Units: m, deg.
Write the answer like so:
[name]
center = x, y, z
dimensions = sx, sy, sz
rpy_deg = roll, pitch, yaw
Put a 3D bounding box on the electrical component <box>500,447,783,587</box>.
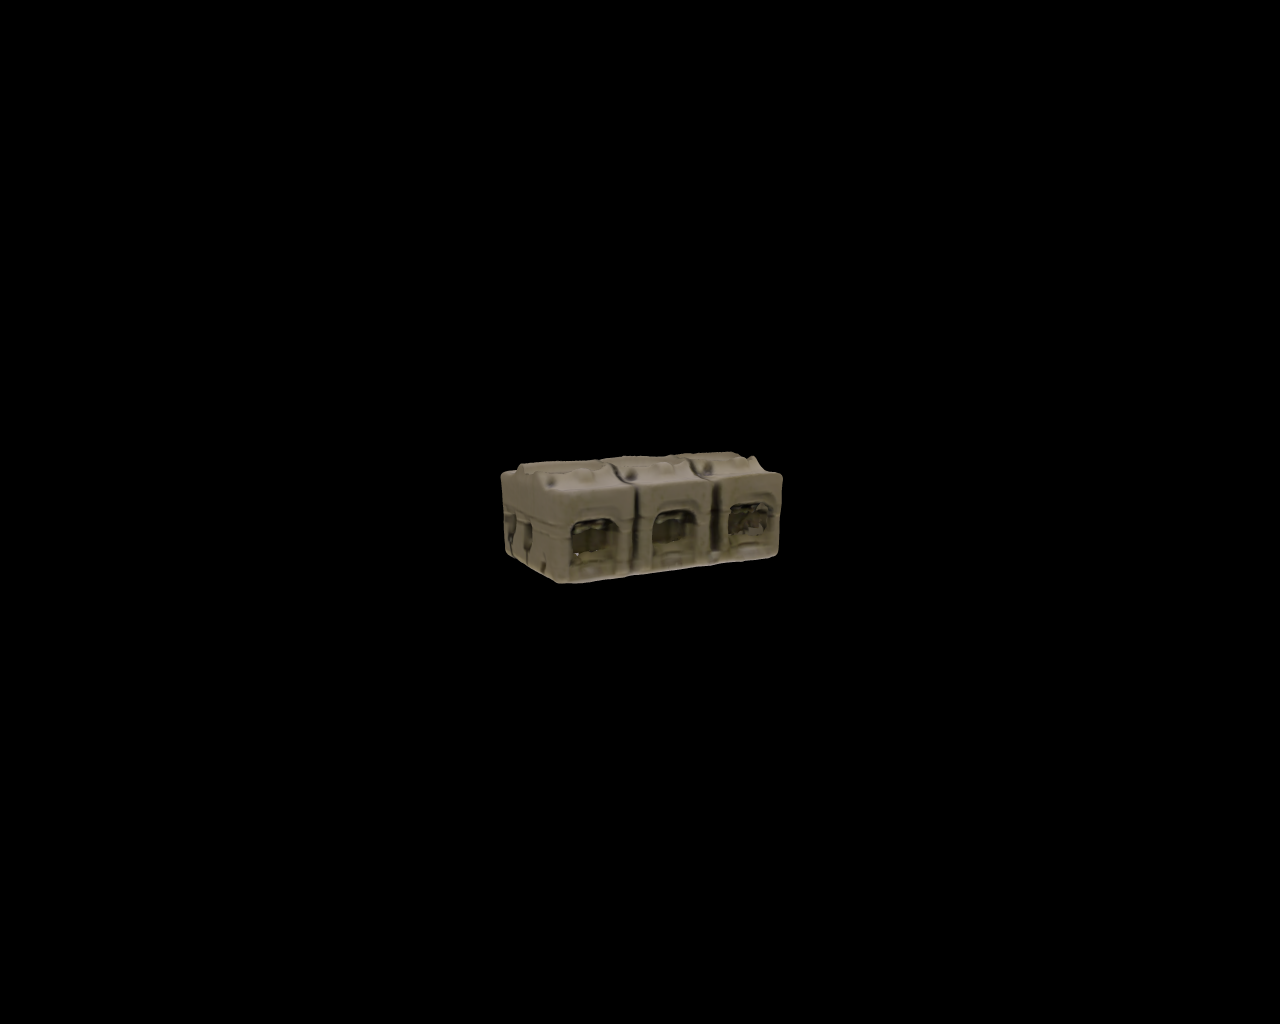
[electrical component]
center = 0.001, -0.003, 0.650
dimensions = 0.150, 0.061, 0.089
rpy_deg = -5, 12, -28
